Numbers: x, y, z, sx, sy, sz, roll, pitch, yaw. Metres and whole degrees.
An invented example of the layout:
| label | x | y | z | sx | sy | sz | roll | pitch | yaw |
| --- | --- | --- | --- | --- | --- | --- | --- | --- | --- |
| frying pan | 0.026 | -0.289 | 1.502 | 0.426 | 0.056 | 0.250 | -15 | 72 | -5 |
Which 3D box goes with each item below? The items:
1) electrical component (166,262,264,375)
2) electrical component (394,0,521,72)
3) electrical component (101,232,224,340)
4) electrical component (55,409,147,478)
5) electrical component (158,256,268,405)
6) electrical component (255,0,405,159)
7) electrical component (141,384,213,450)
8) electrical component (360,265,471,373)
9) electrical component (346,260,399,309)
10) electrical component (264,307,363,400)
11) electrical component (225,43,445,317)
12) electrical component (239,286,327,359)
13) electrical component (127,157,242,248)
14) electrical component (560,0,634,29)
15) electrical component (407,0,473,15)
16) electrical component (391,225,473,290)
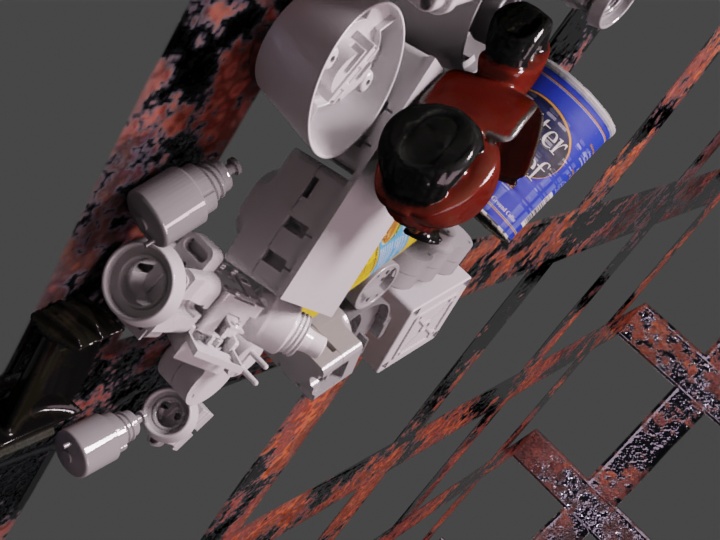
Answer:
| label | x | y | z | sx | sy | sz | roll | pitch | yaw |
| --- | --- | --- | --- | --- | --- | --- | --- | --- | --- |
| electrical component | -0.104 | 0.031 | 0.754 | 0.042 | 0.081 | 0.063 | 28 | 106 | -40 |
| electrical component | 0.072 | -0.187 | 0.753 | 0.099 | 0.064 | 0.099 | -52 | 161 | -25 |
| electrical component | -0.132 | 0.009 | 0.702 | 0.078 | 0.058 | 0.057 | -49 | 164 | 9 |
| electrical component | -0.199 | 0.130 | 0.834 | 0.078 | 0.040 | 0.040 | -26 | 154 | -45 |
| electrical component | -0.100 | 0.058 | 0.842 | 0.052 | 0.074 | 0.138 | -20 | 149 | -52 |
| electrical component | -0.014 | -0.126 | 0.657 | 0.099 | 0.064 | 0.099 | -40 | 161 | -17 |
| electrical component | -0.156 | 0.122 | 0.903 | 0.066 | 0.048 | 0.055 | -44 | 169 | -6 |
| electrical component | 0.051 | 0.042 | 1.160 | 0.109 | 0.056 | 0.108 | -27 | 154 | -43 |
| electrical component | 0.000 | 0.000 | 0.977 | 0.055 | 0.047 | 0.055 | -40 | 160 | -17 |
| electrical component | -0.046 | 0.057 | 0.931 | 0.056 | 0.089 | 0.050 | -32 | 157 | -35 |
| electrical component | -0.010 | -0.066 | 0.757 | 0.186 | 0.060 | 0.105 | -57 | 161 | 2 |
| electrical component | -0.054 | 0.042 | 0.783 | 0.043 | 0.062 | 0.043 | -54 | -166 | 21 |
| electrical component | -0.107 | -0.046 | 0.664 | 0.078 | 0.040 | 0.040 | -36 | 159 | -27 |
| electrical component | 0.193 | -0.235 | 0.883 | 0.058 | 0.057 | 0.078 | -50 | 161 | 13 |
| electrical component | 0.049 | -0.209 | 0.599 | 0.057 | 0.078 | 0.113 | -31 | 156 | -45 |
| electrical component | 0.069 | -0.031 | 1.051 | 0.138 | 0.052 | 0.073 | -16 | 145 | -57 |
